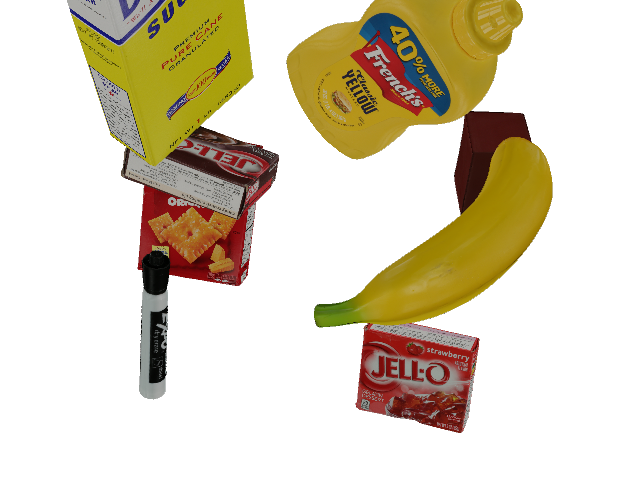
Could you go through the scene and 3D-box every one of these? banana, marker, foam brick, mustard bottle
[{"bbox_3d":[0.080,-0.009,0.559,0.070,0.037,0.197,18,39,35],"label":"banana"},{"bbox_3d":[-0.114,0.058,0.731,0.020,0.121,0.020,5,34,-4],"label":"marker"},{"bbox_3d":[0.148,-0.066,0.922,0.053,0.051,0.078,0,-44,-2],"label":"foam brick"},{"bbox_3d":[0.061,-0.121,0.717,0.058,0.096,0.192,-41,14,-35],"label":"mustard bottle"}]

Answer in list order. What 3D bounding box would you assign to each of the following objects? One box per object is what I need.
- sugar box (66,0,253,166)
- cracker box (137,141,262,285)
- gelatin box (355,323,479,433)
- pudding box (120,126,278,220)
[{"bbox_3d":[-0.086,-0.127,0.584,0.048,0.093,0.176,36,-22,18],"label":"sugar box"},{"bbox_3d":[-0.184,-0.048,1.621,0.164,0.214,0.072,10,19,6],"label":"cracker box"},{"bbox_3d":[0.075,0.105,0.838,0.089,0.073,0.030,11,23,16],"label":"gelatin box"},{"bbox_3d":[-0.103,-0.065,0.924,0.113,0.039,0.090,19,24,9],"label":"pudding box"}]
